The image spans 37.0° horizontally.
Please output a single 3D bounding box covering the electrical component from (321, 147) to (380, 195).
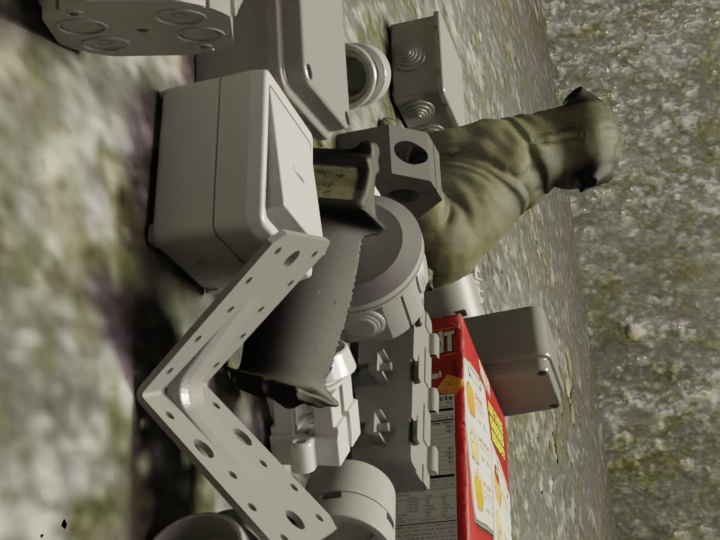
[{"bbox_3d":[-0.013,-0.050,0.667,0.062,0.043,0.043,60,26,-49],"label":"electrical component"}]

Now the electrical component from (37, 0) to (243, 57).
[{"bbox_3d":[-0.082,-0.113,0.401,0.080,0.080,0.051,13,74,-73],"label":"electrical component"}]

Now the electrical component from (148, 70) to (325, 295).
[{"bbox_3d":[-0.053,-0.046,0.494,0.061,0.061,0.096,53,32,-59],"label":"electrical component"}]

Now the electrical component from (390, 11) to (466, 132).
[{"bbox_3d":[0.062,-0.172,0.982,0.099,0.048,0.099,52,33,-60],"label":"electrical component"}]

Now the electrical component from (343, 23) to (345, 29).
[{"bbox_3d":[-0.031,-0.168,0.680,0.046,0.040,0.040,74,16,-45],"label":"electrical component"}]

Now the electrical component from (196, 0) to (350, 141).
[{"bbox_3d":[-0.046,-0.129,0.572,0.078,0.057,0.113,40,43,-66],"label":"electrical component"}]

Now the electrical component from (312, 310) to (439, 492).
[{"bbox_3d":[0.011,0.073,0.650,0.078,0.063,0.121,62,25,-49],"label":"electrical component"}]

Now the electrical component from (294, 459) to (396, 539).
[{"bbox_3d":[-0.007,0.134,0.571,0.047,0.055,0.055,-79,155,-59],"label":"electrical component"}]

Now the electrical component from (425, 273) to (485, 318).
[{"bbox_3d":[0.077,0.030,0.918,0.055,0.055,0.047,-16,93,-74],"label":"electrical component"}]

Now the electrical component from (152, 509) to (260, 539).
[{"bbox_3d":[-0.051,0.126,0.442,0.079,0.043,0.077,-78,154,-49],"label":"electrical component"}]

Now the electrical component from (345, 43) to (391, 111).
[{"bbox_3d":[-0.005,-0.133,0.739,0.055,0.045,0.045,-41,121,-72],"label":"electrical component"}]

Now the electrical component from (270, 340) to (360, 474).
[{"bbox_3d":[-0.025,0.067,0.563,0.066,0.048,0.055,-46,133,-70],"label":"electrical component"}]

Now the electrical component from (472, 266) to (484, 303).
[{"bbox_3d":[0.084,0.016,0.963,0.040,0.046,0.040,-9,90,-74],"label":"electrical component"}]

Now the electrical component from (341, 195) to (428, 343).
[{"bbox_3d":[0.000,0.000,0.623,0.051,0.080,0.080,70,19,-52],"label":"electrical component"}]

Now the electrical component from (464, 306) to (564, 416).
[{"bbox_3d":[0.104,0.080,0.875,0.078,0.113,0.057,60,24,-52],"label":"electrical component"}]
